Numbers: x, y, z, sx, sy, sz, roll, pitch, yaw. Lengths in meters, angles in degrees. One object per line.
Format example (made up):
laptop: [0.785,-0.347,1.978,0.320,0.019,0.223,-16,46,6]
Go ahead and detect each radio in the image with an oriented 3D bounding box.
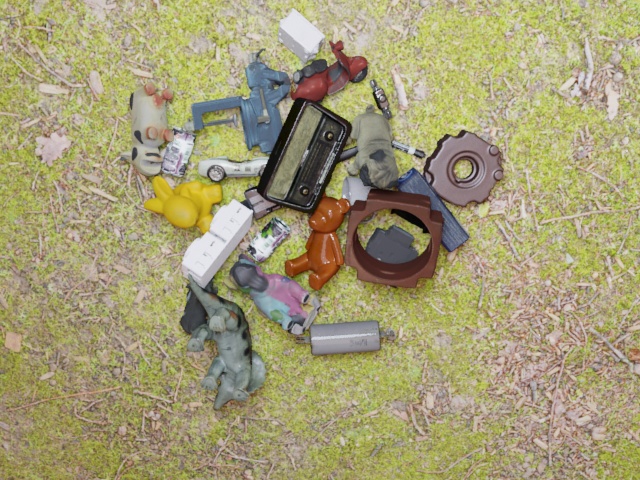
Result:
radio: [-0.034,-0.178,1.164,0.131,0.073,0.229,21,100,-27]

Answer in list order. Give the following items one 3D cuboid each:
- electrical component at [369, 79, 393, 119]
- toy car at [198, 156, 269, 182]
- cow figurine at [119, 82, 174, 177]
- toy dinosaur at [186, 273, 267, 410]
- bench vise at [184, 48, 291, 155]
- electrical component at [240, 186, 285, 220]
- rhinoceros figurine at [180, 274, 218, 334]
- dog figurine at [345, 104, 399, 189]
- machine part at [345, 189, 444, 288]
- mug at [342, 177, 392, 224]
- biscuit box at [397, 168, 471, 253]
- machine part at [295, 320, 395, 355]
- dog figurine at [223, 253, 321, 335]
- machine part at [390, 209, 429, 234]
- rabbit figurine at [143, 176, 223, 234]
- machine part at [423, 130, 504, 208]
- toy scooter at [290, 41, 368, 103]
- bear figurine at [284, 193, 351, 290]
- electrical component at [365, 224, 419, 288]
electrical component: [0.136,-0.313,1.196,0.021,0.063,0.094,-24,101,5]
toy car: [-0.175,-0.163,1.223,0.202,0.073,0.056,-1,104,0]
cow figurine: [-0.387,-0.237,1.193,0.127,0.085,0.194,-1,91,42]
toy dinosaur: [-0.214,0.227,1.247,0.131,0.192,0.404,-3,110,8]
bench vise: [-0.178,-0.288,1.169,0.241,0.129,0.223,-12,109,-8]
electrical component: [-0.148,-0.089,1.254,0.119,0.048,0.074,-19,104,3]
rhinoceros figurine: [-0.287,0.126,1.269,0.073,0.112,0.190,13,85,1]
dog figurine: [0.119,-0.199,1.131,0.121,0.191,0.172,-14,102,-4]
machine part: [0.160,-0.004,1.177,0.201,0.087,0.201,8,117,8]
mug: [0.110,-0.092,1.240,0.107,0.081,0.109,-2,101,-8]
biscuit box: [0.252,-0.069,1.217,0.063,0.059,0.202,-39,103,7]
machine part: [0.061,0.239,1.316,0.243,0.079,0.079,-3,103,1]
dog figurine: [-0.121,0.122,1.279,0.219,0.191,0.108,31,83,22]
machine part: [0.238,-0.059,1.269,0.139,0.039,0.084,19,109,-6]
rabbit figurine: [-0.302,-0.081,1.193,0.162,0.173,0.121,25,106,-10]
machine part: [0.330,-0.162,1.236,0.179,0.056,0.179,0,103,1]
toy scooter: [0.013,-0.361,1.148,0.184,0.135,0.075,-24,72,3]
bear figurine: [0.000,-0.005,1.222,0.120,0.132,0.195,27,129,34]
electrical component: [0.165,0.033,1.280,0.115,0.058,0.134,27,102,-8]
